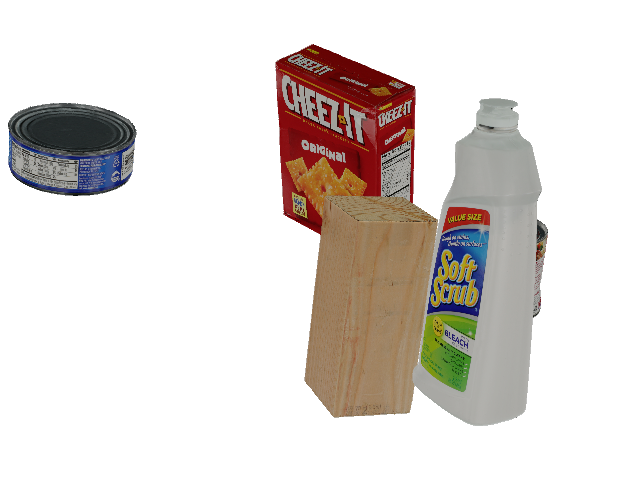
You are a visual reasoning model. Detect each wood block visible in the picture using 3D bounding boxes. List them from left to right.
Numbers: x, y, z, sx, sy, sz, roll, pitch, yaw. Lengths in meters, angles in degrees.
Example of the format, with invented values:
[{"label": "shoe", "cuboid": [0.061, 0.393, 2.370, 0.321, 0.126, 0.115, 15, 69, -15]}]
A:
[{"label": "wood block", "cuboid": [0.049, 0.065, 1.086, 0.090, 0.206, 0.091, 0, 18, -21]}]

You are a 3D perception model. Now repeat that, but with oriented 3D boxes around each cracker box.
[{"label": "cracker box", "cuboid": [0.027, -0.098, 1.241, 0.072, 0.214, 0.164, -31, 44, -34]}]

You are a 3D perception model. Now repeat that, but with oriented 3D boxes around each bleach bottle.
[{"label": "bleach bottle", "cuboid": [0.125, 0.013, 0.837, 0.068, 0.251, 0.103, -10, 23, -27]}]

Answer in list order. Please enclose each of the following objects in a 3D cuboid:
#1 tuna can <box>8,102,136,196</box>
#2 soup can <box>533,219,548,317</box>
[{"label": "tuna can", "cuboid": [-0.171, -0.063, 0.736, 0.086, 0.034, 0.086, 7, 27, -4]}, {"label": "soup can", "cuboid": [0.218, 0.031, 1.201, 0.068, 0.102, 0.068, -2, 29, 1]}]
